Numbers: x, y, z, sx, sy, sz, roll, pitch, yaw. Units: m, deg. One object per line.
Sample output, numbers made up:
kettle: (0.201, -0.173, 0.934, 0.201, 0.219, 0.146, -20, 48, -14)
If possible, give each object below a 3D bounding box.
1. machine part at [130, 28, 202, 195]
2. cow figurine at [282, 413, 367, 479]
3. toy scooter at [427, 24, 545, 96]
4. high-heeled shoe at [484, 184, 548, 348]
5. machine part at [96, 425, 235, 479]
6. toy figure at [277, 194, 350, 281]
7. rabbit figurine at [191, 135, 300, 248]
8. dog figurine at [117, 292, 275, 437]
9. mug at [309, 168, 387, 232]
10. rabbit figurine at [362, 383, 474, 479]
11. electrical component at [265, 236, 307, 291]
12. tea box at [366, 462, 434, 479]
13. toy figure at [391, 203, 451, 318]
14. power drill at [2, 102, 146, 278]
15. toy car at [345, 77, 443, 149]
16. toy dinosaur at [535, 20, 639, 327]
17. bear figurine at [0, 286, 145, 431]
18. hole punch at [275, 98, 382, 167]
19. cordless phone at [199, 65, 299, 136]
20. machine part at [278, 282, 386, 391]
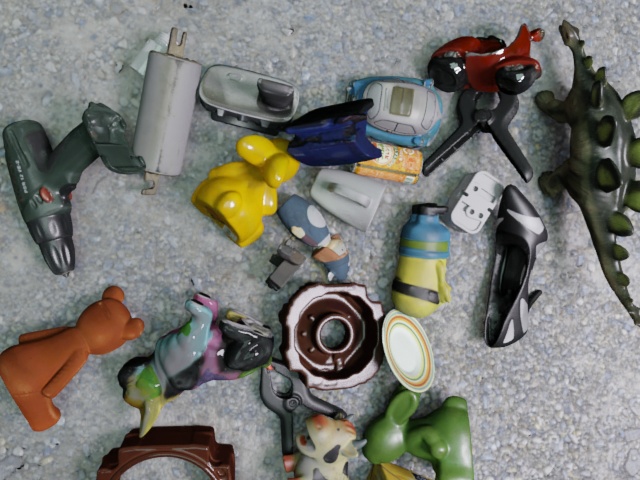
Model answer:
machine part: (-0.226, -0.183, 0.788, 0.079, 0.079, 0.243, 12, 102, -6)
cow figurine: (0.010, 0.348, 0.825, 0.127, 0.086, 0.194, -17, 117, -11)
toy scooter: (0.263, -0.280, 0.818, 0.135, 0.184, 0.075, -48, 134, -19)
high-heeled shoe: (0.287, 0.048, 0.845, 0.145, 0.086, 0.248, -34, 114, -22)
machine part: (-0.233, 0.396, 0.823, 0.201, 0.087, 0.201, 1, 91, -5)
toy figure: (-0.003, -0.001, 0.837, 0.154, 0.058, 0.064, 47, 62, -4)
rabbit figurine: (-0.098, -0.095, 0.795, 0.122, 0.162, 0.173, 44, 70, 6)
dog figurine: (-0.192, 0.198, 0.811, 0.191, 0.108, 0.219, 29, 94, -9)
mug: (0.038, -0.067, 0.823, 0.107, 0.109, 0.080, 23, 97, 8)
rabbit figurine: (0.149, 0.306, 0.845, 0.170, 0.121, 0.159, -4, 89, 10)
electrical component: (-0.056, 0.036, 0.821, 0.045, 0.102, 0.078, 43, 78, -2)
tea box: (0.161, 0.425, 0.857, 0.170, 0.098, 0.068, 23, 91, -8)
toy figure: (0.159, 0.032, 0.849, 0.089, 0.082, 0.180, 1, 97, 5)
power drill: (-0.351, -0.083, 0.770, 0.207, 0.086, 0.232, -26, 88, 28)
toy car: (0.120, -0.204, 0.823, 0.162, 0.103, 0.109, 10, 91, -8)
toy dinosaur: (0.421, -0.103, 0.810, 0.105, 0.198, 0.471, -12, 92, -2)
bear figurine: (-0.363, 0.166, 0.799, 0.196, 0.131, 0.120, -30, 58, -32)
hole punch: (0.021, -0.143, 0.770, 0.142, 0.116, 0.092, 0, 112, 27)
cordless phone: (-0.102, -0.207, 0.759, 0.147, 0.184, 0.088, 14, 96, -6)
machine part: (0.019, 0.146, 0.838, 0.179, 0.056, 0.179, 1, 87, -16)
